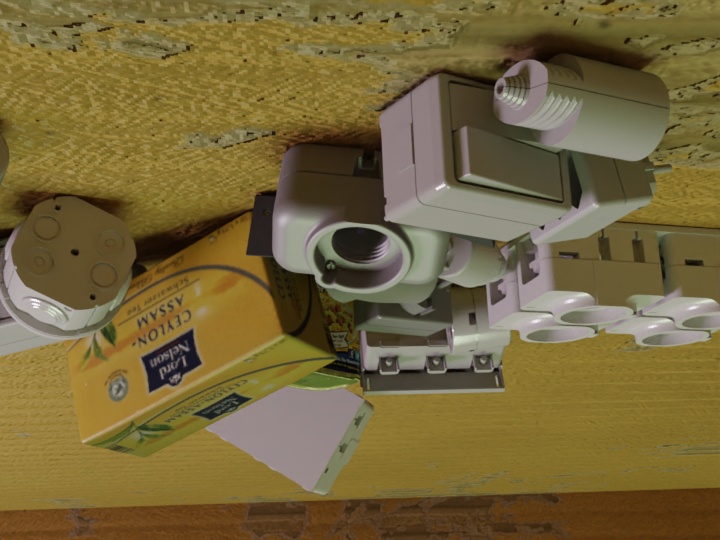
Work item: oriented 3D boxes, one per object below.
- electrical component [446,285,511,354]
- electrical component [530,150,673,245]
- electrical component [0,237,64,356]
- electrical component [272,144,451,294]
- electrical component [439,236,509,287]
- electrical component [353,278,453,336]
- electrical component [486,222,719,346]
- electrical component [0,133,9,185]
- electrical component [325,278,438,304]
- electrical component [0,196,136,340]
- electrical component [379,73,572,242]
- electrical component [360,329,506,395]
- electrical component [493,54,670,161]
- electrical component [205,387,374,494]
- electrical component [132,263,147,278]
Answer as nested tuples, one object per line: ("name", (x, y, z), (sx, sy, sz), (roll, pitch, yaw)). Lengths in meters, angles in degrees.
("electrical component", (0.095, 0.038, 0.868), (0.047, 0.055, 0.055), (-6, 163, -1))
("electrical component", (0.138, -0.050, 0.599), (0.077, 0.047, 0.066), (-8, 167, -25))
("electrical component", (-0.223, 0.017, 0.717), (0.096, 0.061, 0.061), (-14, 158, 10))
("electrical component", (0.001, -0.027, 0.590), (0.095, 0.059, 0.053), (6, 137, 0))
("electrical component", (0.077, -0.008, 0.737), (0.040, 0.040, 0.078), (-15, 159, 35))
("electrical component", (0.041, 0.016, 0.797), (0.066, 0.047, 0.077), (7, 161, -27))
("electrical component", (0.198, 0.013, 0.787), (0.186, 0.060, 0.105), (3, 162, -16))
("electrical component", (-0.208, -0.050, 0.562), (0.040, 0.040, 0.078), (6, 161, -25))
("electrical component", (0.000, 0.000, 0.745), (0.077, 0.044, 0.079), (14, 157, -42))
("electrical component", (-0.179, -0.002, 0.660), (0.080, 0.080, 0.051), (5, 156, -23))
("electrical component", (0.066, -0.055, 0.545), (0.096, 0.061, 0.061), (8, 160, -30))
("electrical component", (0.061, 0.064, 0.926), (0.121, 0.078, 0.063), (-1, 141, -6))
("electrical component", (0.100, -0.078, 0.505), (0.081, 0.043, 0.043), (6, 161, -26))
("electrical component", (-0.075, 0.120, 0.941), (0.150, 0.089, 0.061), (28, 172, 17))
("electrical component", (-0.180, 0.011, 0.767), (0.046, 0.040, 0.040), (18, 154, -38))
